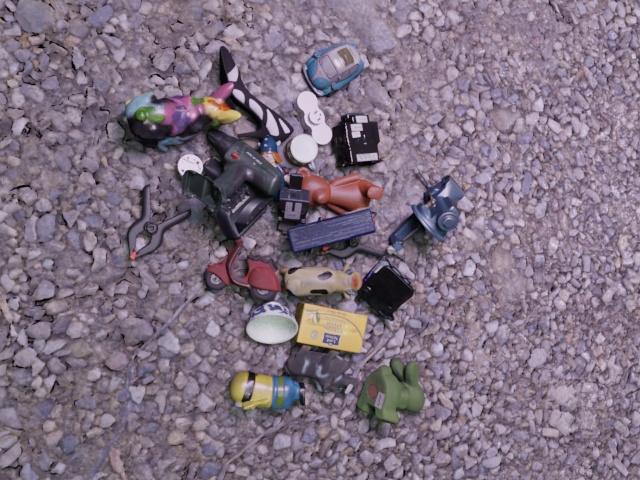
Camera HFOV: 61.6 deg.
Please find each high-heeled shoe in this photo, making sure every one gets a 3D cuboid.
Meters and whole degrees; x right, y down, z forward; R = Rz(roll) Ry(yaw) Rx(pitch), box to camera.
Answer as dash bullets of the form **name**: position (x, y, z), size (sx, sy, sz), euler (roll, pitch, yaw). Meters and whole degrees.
- **high-heeled shoe**: position (-0.152, -0.350, 1.292), size (0.145, 0.086, 0.248), euler (-15, 97, -19)

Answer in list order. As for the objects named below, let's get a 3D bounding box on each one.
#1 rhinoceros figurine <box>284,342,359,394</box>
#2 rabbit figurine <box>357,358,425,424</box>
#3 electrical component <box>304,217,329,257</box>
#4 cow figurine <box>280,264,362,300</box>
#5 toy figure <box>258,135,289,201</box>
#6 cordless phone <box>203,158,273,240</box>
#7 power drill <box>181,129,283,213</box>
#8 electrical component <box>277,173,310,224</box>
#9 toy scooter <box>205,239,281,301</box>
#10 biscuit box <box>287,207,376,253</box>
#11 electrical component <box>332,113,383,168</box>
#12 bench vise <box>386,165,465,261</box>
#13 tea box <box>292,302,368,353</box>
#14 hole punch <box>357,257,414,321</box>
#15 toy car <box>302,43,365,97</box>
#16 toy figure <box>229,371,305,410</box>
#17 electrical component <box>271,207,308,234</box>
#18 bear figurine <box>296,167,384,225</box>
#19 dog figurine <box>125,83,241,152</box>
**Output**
- **rhinoceros figurine**: position (0.009, 0.318, 1.318), size (0.190, 0.073, 0.112), euler (22, 81, -15)
- **rabbit figurine**: position (0.196, 0.383, 1.371), size (0.170, 0.121, 0.159), euler (20, 75, -34)
- **electrical component**: position (-0.003, -0.005, 1.324), size (0.045, 0.078, 0.102), euler (17, 83, -20)
- **cow figurine**: position (0.009, 0.098, 1.299), size (0.195, 0.127, 0.085), euler (0, 91, -15)
- **toy figure**: position (-0.112, -0.172, 1.289), size (0.064, 0.058, 0.154), euler (-16, 112, -6)
- **cordless phone**: position (-0.217, -0.104, 1.250), size (0.184, 0.088, 0.146), euler (41, 52, -2)
- **power drill**: position (-0.215, -0.154, 1.200), size (0.232, 0.086, 0.207), euler (33, 36, 11)
- **electrical component**: position (-0.060, -0.097, 1.266), size (0.075, 0.119, 0.048), euler (8, 45, -9)
- **toy scooter**: position (-0.174, 0.065, 1.273), size (0.184, 0.075, 0.135), euler (15, 82, -12)
- **biscuit box**: position (0.026, -0.022, 1.261), size (0.203, 0.059, 0.062), euler (-14, 88, 3)
- **electrical component**: position (0.094, -0.253, 1.357), size (0.115, 0.058, 0.134), euler (-9, 91, -39)
- **bench vise**: position (0.261, -0.056, 1.375), size (0.240, 0.224, 0.128), euler (-42, 120, 18)
- **tea box**: position (0.023, 0.216, 1.329), size (0.169, 0.068, 0.098), euler (12, 84, -17)
- **hole punch**: position (0.167, 0.119, 1.376), size (0.142, 0.092, 0.116), euler (44, 108, -9)
- **toy car**: position (0.046, -0.435, 1.343), size (0.162, 0.103, 0.109), euler (-31, 98, -14)
- **toy figure**: position (-0.124, 0.356, 1.274), size (0.180, 0.082, 0.089), euler (1, 69, -10)
- **electrical component**: position (-0.080, -0.046, 1.331), size (0.094, 0.021, 0.063), euler (20, 83, -16)
- **bear figurine**: position (0.037, -0.108, 1.316), size (0.196, 0.132, 0.120), euler (5, 115, -23)
- **dog figurine**: position (-0.289, -0.281, 1.183), size (0.219, 0.191, 0.108), euler (-16, 85, 13)
